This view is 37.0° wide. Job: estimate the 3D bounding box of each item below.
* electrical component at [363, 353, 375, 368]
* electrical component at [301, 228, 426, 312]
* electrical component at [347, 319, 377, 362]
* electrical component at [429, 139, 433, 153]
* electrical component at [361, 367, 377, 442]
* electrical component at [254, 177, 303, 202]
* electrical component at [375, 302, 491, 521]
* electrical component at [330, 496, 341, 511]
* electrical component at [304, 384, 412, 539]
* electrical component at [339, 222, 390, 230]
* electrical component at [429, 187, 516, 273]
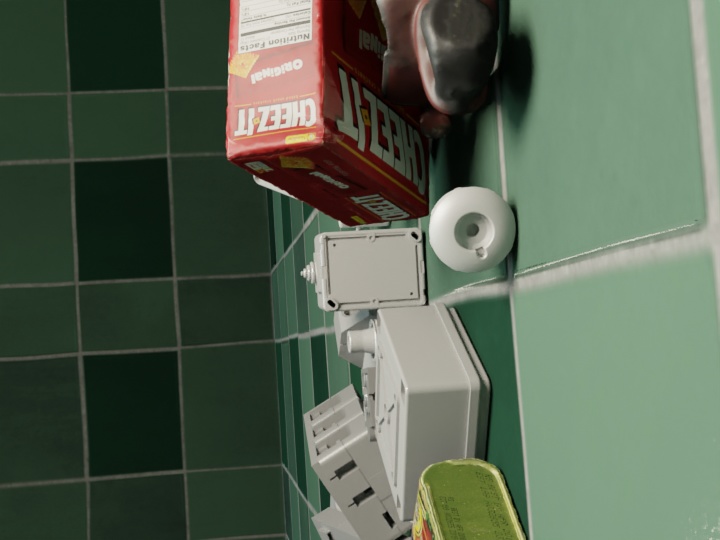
[{"bbox_3d":[0.024,0.084,0.912,0.081,0.043,0.043,97,167,-53],"label":"electrical component"},{"bbox_3d":[0.000,0.000,0.859,0.061,0.096,0.061,-179,86,-82],"label":"electrical component"},{"bbox_3d":[0.022,0.055,0.851,0.048,0.062,0.048,177,90,-82],"label":"electrical component"},{"bbox_3d":[0.038,-0.105,0.778,0.061,0.035,0.035,99,166,-47],"label":"electrical component"},{"bbox_3d":[0.032,0.095,0.815,0.048,0.055,0.066,134,132,-79],"label":"electrical component"},{"bbox_3d":[-0.050,-0.114,1.086,0.057,0.113,0.078,-37,-40,-44],"label":"electrical component"},{"bbox_3d":[0.045,0.094,0.724,0.108,0.056,0.108,-109,18,-62],"label":"electrical component"},{"bbox_3d":[0.005,0.238,1.032,0.061,0.062,0.096,-105,14,-54],"label":"electrical component"},{"bbox_3d":[0.005,0.160,0.906,0.089,0.062,0.150,57,180,-9],"label":"electrical component"},{"bbox_3d":[0.000,-0.065,1.007,0.076,0.047,0.065,98,166,-53],"label":"electrical component"},{"bbox_3d":[0.061,-0.026,0.615,0.062,0.048,0.048,-102,10,-79],"label":"electrical component"}]
